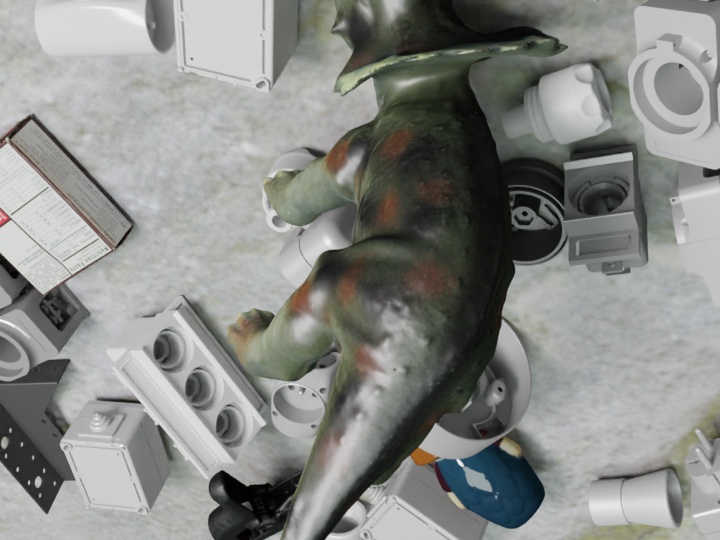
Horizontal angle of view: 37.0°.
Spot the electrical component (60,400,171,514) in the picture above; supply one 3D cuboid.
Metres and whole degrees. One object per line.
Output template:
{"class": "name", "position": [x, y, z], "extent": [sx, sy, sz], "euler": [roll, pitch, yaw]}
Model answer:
{"class": "electrical component", "position": [-0.206, 0.151, 0.914], "extent": [0.062, 0.061, 0.096], "euler": [2, 126, 17]}

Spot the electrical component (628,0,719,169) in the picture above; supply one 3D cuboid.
{"class": "electrical component", "position": [0.193, -0.139, 0.540], "extent": [0.105, 0.060, 0.186], "euler": [24, 139, 45]}

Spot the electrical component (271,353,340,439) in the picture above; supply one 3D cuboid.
{"class": "electrical component", "position": [-0.024, 0.094, 0.824], "extent": [0.079, 0.044, 0.077], "euler": [17, 129, 4]}

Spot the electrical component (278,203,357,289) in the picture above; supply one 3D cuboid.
{"class": "electrical component", "position": [0.000, 0.000, 0.740], "extent": [0.095, 0.053, 0.059], "euler": [43, 126, -16]}

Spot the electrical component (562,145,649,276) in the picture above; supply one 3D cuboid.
{"class": "electrical component", "position": [0.152, -0.033, 0.659], "extent": [0.042, 0.081, 0.063], "euler": [-6, 146, 22]}

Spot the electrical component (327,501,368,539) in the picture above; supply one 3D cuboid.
{"class": "electrical component", "position": [-0.013, 0.229, 0.921], "extent": [0.045, 0.045, 0.055], "euler": [3, 127, 15]}

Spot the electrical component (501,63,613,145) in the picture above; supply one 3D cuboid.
{"class": "electrical component", "position": [0.116, -0.095, 0.639], "extent": [0.062, 0.043, 0.043], "euler": [-15, 120, 28]}

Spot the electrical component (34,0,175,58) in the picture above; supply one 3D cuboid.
{"class": "electrical component", "position": [-0.163, -0.172, 0.669], "extent": [0.077, 0.044, 0.079], "euler": [2, 126, 17]}

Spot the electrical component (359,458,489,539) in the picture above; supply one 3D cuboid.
{"class": "electrical component", "position": [0.049, 0.198, 0.872], "extent": [0.096, 0.061, 0.061], "euler": [35, 128, 0]}

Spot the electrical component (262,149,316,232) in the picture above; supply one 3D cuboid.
{"class": "electrical component", "position": [-0.044, -0.049, 0.712], "extent": [0.043, 0.062, 0.043], "euler": [8, 128, 11]}

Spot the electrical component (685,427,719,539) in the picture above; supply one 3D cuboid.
{"class": "electrical component", "position": [0.255, 0.144, 0.759], "extent": [0.047, 0.065, 0.076], "euler": [-24, 115, 31]}

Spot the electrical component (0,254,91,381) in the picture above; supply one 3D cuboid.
{"class": "electrical component", "position": [-0.329, 0.043, 0.873], "extent": [0.186, 0.060, 0.105], "euler": [-21, 117, 30]}

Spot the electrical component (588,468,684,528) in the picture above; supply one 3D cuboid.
{"class": "electrical component", "position": [0.206, 0.175, 0.814], "extent": [0.065, 0.044, 0.044], "euler": [-11, 122, 30]}

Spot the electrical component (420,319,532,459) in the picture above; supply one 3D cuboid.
{"class": "electrical component", "position": [0.068, 0.079, 0.753], "extent": [0.099, 0.099, 0.064], "euler": [31, 135, -6]}

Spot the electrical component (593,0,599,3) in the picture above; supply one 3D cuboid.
{"class": "electrical component", "position": [0.094, -0.168, 0.533], "extent": [0.078, 0.057, 0.058], "euler": [58, 153, 10]}

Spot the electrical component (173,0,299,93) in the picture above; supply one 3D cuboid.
{"class": "electrical component", "position": [-0.072, -0.156, 0.646], "extent": [0.062, 0.061, 0.096], "euler": [15, 136, 9]}

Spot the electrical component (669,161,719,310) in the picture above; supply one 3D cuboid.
{"class": "electrical component", "position": [0.224, -0.026, 0.652], "extent": [0.056, 0.050, 0.089], "euler": [-13, 121, 25]}

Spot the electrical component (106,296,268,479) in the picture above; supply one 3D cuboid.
{"class": "electrical component", "position": [-0.138, 0.092, 0.845], "extent": [0.063, 0.078, 0.121], "euler": [-6, 127, 48]}
